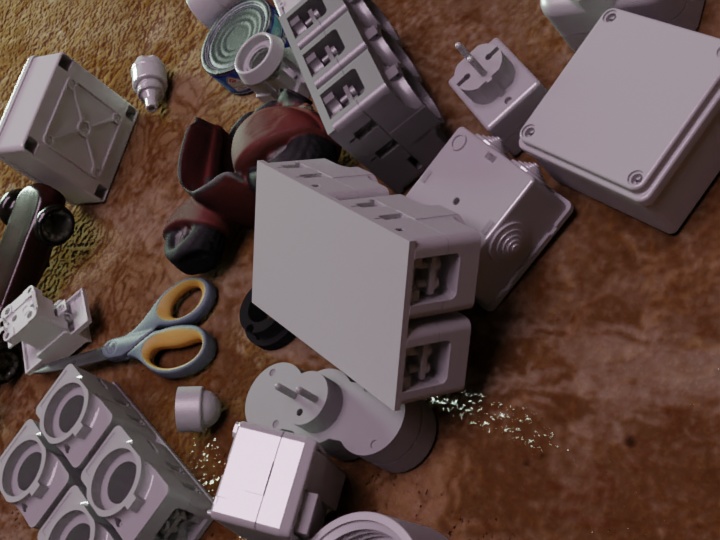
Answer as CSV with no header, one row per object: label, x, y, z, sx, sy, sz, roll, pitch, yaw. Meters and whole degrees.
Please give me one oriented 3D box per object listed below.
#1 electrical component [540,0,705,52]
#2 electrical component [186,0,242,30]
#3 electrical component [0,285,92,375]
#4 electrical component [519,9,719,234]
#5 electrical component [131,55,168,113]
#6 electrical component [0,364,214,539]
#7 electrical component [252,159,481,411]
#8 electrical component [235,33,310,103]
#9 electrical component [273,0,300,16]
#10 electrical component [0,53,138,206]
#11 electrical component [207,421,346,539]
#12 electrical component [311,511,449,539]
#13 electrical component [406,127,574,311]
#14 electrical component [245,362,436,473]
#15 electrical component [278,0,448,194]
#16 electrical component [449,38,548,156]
electrical component,0.173,-0.185,0.716,0.095,0.059,0.053,3,67,41
electrical component,-0.132,-0.258,1.021,0.047,0.055,0.055,-36,46,22
electrical component,-0.277,0.049,0.945,0.081,0.064,0.042,-39,47,15
electrical component,0.173,-0.094,0.662,0.108,0.056,0.109,-55,44,-1
electrical component,-0.204,-0.178,1.045,0.035,0.035,0.061,-30,51,23
electrical component,-0.200,0.162,0.813,0.105,0.060,0.186,-54,44,0
electrical component,0.000,0.000,0.701,0.186,0.060,0.105,31,123,52
electrical component,-0.073,-0.169,0.914,0.066,0.055,0.048,1,65,40
electrical component,-0.029,-0.221,0.911,0.062,0.061,0.096,-33,56,20
electrical component,-0.281,-0.133,1.029,0.056,0.109,0.108,0,65,37
electrical component,-0.048,0.142,0.686,0.061,0.096,0.061,11,70,14
electrical component,0.005,0.193,0.622,0.108,0.060,0.108,-20,53,30
electrical component,0.076,-0.036,0.709,0.099,0.048,0.099,-52,44,7
electrical component,-0.025,0.089,0.702,0.138,0.074,0.052,4,67,41
electrical component,0.006,-0.143,0.808,0.062,0.089,0.150,-37,46,16
electrical component,0.090,-0.129,0.738,0.047,0.077,0.065,-42,45,12
